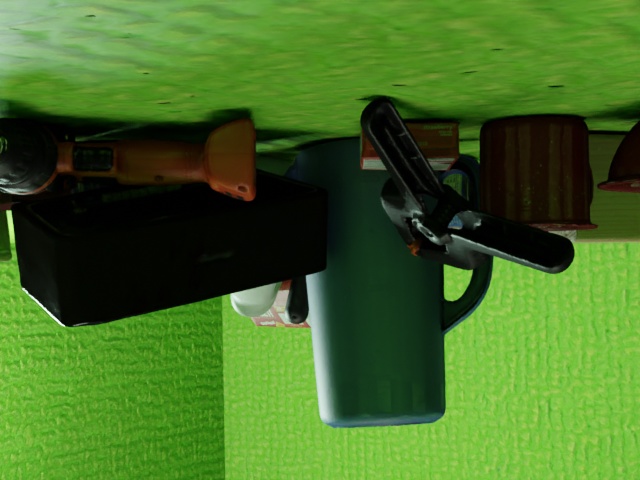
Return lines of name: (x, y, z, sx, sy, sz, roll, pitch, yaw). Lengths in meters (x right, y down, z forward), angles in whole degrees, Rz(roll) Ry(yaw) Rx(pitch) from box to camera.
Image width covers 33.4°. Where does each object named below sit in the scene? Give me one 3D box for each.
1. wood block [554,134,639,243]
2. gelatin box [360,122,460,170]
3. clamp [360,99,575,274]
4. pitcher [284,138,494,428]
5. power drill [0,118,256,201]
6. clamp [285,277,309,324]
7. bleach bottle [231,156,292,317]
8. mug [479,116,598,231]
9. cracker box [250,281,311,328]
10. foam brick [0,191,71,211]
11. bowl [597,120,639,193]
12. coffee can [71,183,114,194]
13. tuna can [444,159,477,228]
wood block: (0.288, -0.043, 0.937, 0.205, 0.091, 0.090, -1, 179, -19)
gelatin box: (0.068, -0.073, 0.824, 0.073, 0.030, 0.089, 0, 177, 2)
clamp: (0.096, -0.014, 0.764, 0.164, 0.036, 0.210, 38, 169, 10)
pitcher: (0.059, 0.037, 0.922, 0.144, 0.243, 0.149, 2, 170, -31)
power drill: (-0.139, -0.059, 0.751, 0.187, 0.057, 0.184, 2, -178, -1)
clamp: (-0.007, 0.001, 1.094, 0.039, 0.120, 0.171, 8, 136, 3)
bleach bottle: (-0.063, 0.020, 1.086, 0.068, 0.102, 0.251, 19, 151, 2)
mug: (0.172, -0.048, 0.817, 0.117, 0.081, 0.093, 1, 177, -38)
cracker box: (0.015, 0.020, 1.372, 0.164, 0.072, 0.213, -3, -143, 48)
foam brick: (-0.248, -0.052, 0.890, 0.051, 0.053, 0.078, 0, 178, -39)
bowl: (0.281, -0.066, 0.764, 0.162, 0.055, 0.162, -1, 178, 0)
coffee can: (-0.170, -0.027, 0.949, 0.140, 0.103, 0.103, 1, 177, -38)
tuna can: (0.140, -0.038, 1.057, 0.034, 0.086, 0.086, -4, 177, 22)
